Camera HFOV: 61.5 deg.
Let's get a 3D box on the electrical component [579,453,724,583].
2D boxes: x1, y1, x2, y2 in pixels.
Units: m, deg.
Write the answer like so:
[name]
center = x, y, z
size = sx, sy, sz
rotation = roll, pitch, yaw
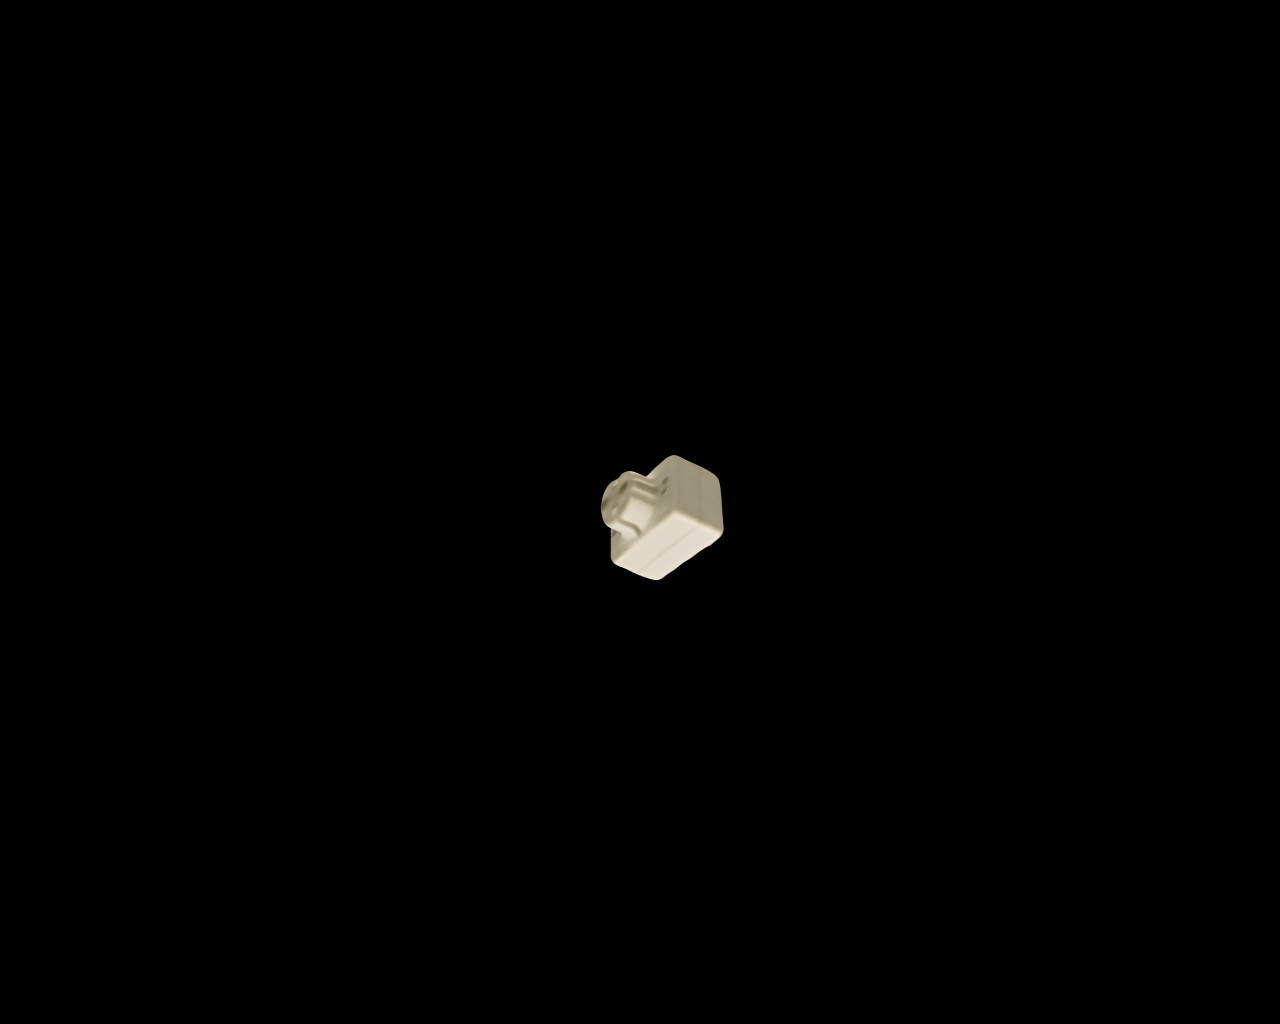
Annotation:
[electrical component]
center = 0.001, -0.003, 0.650
size = 0.077, 0.047, 0.065
rotation = 25, -44, -28
